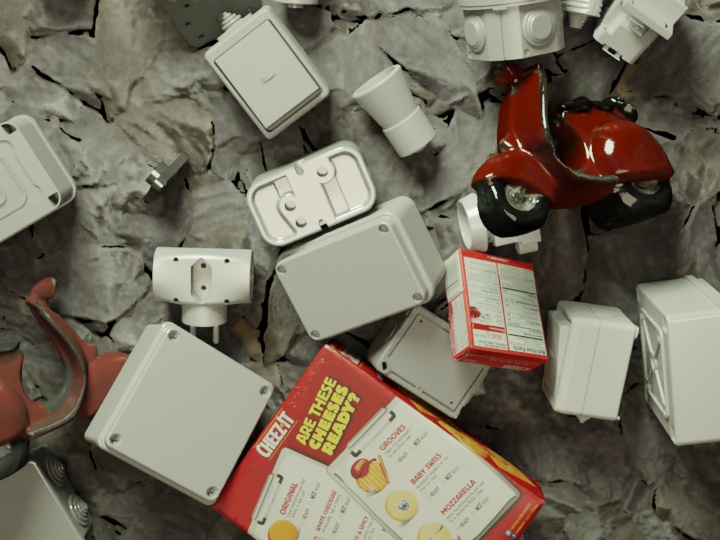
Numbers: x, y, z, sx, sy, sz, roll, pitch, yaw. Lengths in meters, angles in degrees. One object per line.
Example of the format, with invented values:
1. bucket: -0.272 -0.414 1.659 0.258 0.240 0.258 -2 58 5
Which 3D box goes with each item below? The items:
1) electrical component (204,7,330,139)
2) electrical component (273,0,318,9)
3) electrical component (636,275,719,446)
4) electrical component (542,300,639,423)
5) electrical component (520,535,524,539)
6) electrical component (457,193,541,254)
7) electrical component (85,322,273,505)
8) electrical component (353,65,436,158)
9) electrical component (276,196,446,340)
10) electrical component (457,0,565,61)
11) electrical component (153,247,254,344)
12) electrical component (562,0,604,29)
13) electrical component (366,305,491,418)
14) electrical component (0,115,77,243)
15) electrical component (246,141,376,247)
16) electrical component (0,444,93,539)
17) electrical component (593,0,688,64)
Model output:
1. electrical component: -0.074 -0.156 0.820 0.062 0.061 0.096 -36 105 7
2. electrical component: -0.048 -0.233 0.817 0.044 0.044 0.065 3 107 -2
3. electrical component: 0.261 0.070 0.857 0.056 0.108 0.108 -7 103 3
4. electrical component: 0.182 0.079 0.881 0.061 0.061 0.096 8 102 -3
5. electrical component: 0.115 0.258 0.931 0.064 0.042 0.081 -10 102 3
6. electrical component: 0.110 -0.041 0.861 0.055 0.048 0.066 -12 103 -6
7. electrical component: -0.143 0.113 0.855 0.109 0.056 0.108 35 72 -23
8. electrical component: 0.030 -0.122 0.844 0.044 0.044 0.065 -33 106 6
9. electrical component: 0.000 0.000 0.843 0.113 0.057 0.078 -21 103 26
10. electrical component: 0.115 -0.189 0.811 0.080 0.080 0.051 -8 108 1
11. electrical component: -0.126 0.022 0.871 0.077 0.043 0.079 2 103 -1
12. electrical component: 0.174 -0.225 0.821 0.043 0.043 0.081 10 102 -3
13. electrical component: 0.061 0.073 0.877 0.096 0.061 0.061 33 91 -12
14. electrical component: -0.290 -0.062 0.842 0.113 0.057 0.078 -29 102 5
15. electrical component: -0.038 -0.062 0.846 0.095 0.059 0.053 -23 102 4
16. electrical component: -0.285 0.205 0.907 0.100 0.048 0.099 -26 102 4
17. electrical component: 0.212 -0.195 0.814 0.042 0.081 0.063 32 129 -6
